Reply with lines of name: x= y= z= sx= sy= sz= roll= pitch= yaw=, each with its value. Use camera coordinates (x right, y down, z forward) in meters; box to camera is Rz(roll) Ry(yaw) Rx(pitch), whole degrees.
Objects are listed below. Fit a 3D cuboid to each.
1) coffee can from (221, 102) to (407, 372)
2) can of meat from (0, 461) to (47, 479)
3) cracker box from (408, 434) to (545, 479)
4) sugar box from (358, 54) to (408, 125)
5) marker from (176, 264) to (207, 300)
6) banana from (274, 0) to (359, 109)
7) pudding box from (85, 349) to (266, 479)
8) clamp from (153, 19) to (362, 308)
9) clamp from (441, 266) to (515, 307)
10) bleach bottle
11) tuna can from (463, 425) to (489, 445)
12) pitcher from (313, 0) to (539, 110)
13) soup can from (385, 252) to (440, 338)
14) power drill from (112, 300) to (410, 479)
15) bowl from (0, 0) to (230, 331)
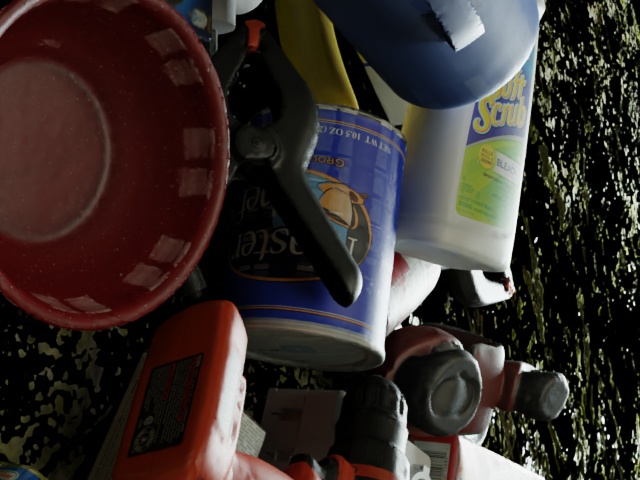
coffee can: x=-0.004 y=0.001 z=0.653 sx=0.102 sy=0.103 sz=0.140 roll=34 pitch=59 yaw=-54
can of meat: x=-0.144 y=0.156 z=0.447 sx=0.083 sy=0.058 sz=0.102 roll=-40 pitch=122 yaw=-56
cracker box: x=0.111 y=0.254 z=0.859 sx=0.213 sy=0.072 sz=0.164 roll=35 pitch=59 yaw=-54
sugar box: x=0.068 y=-0.169 z=0.802 sx=0.176 sy=0.093 sz=0.048 roll=59 pitch=40 yaw=-39
marker: x=-0.089 y=-0.020 z=0.594 sx=0.020 sy=0.020 sz=0.121 roll=-49 pitch=128 yaw=-50
banana: x=-0.002 y=-0.156 z=0.709 sx=0.037 sy=0.070 sz=0.198 roll=-10 pitch=104 yaw=-39
pudding box: x=-0.080 y=0.129 z=0.576 sx=0.090 sy=0.039 sz=0.113 roll=53 pitch=42 yaw=-39
clamp: x=-0.047 y=-0.041 z=0.584 sx=0.120 sy=0.039 sz=0.171 roll=-2 pitch=67 yaw=-24
clamp: x=0.121 y=0.005 z=0.931 sx=0.210 sy=0.036 sz=0.164 roll=56 pitch=43 yaw=-42
bleach bottle: x=0.104 y=-0.109 z=0.730 sx=0.102 sy=0.068 sz=0.251 roll=17 pitch=80 yaw=-44
tuna can: x=0.116 y=0.139 z=0.912 sx=0.086 sy=0.034 sz=0.086 roll=9 pitch=80 yaw=-59
pitcher: x=0.041 y=-0.169 z=0.587 sx=0.242 sy=0.145 sz=0.149 roll=43 pitch=60 yaw=-51
soup can: x=0.037 y=0.031 z=0.755 sx=0.102 sy=0.069 sz=0.068 roll=-37 pitch=119 yaw=-55
power drill: x=-0.015 y=0.114 z=0.561 sx=0.187 sy=0.057 sz=0.184 roll=45 pitch=36 yaw=-33
bowl: x=-0.116 y=-0.041 z=0.498 sx=0.161 sy=0.055 sz=0.162 roll=-9 pitch=102 yaw=-50
